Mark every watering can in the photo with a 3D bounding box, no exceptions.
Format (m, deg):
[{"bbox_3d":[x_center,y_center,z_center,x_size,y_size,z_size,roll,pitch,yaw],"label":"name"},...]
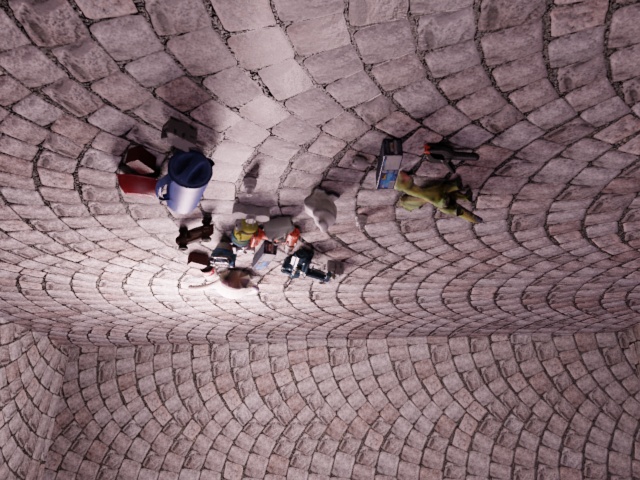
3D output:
[{"bbox_3d":[-0.463,0.221,2.504,0.347,0.106,0.220,5,154,-12],"label":"watering can"}]

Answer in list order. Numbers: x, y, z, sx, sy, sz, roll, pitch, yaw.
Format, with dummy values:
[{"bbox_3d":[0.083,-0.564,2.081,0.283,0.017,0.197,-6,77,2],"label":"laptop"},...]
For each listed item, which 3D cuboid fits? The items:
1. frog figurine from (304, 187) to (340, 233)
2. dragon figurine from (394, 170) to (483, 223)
[{"bbox_3d":[0.005,-0.090,1.781,0.122,0.163,0.135,-13,151,28],"label":"frog figurine"},{"bbox_3d":[0.394,-0.134,1.806,0.242,0.124,0.405,3,159,38],"label":"dragon figurine"}]
